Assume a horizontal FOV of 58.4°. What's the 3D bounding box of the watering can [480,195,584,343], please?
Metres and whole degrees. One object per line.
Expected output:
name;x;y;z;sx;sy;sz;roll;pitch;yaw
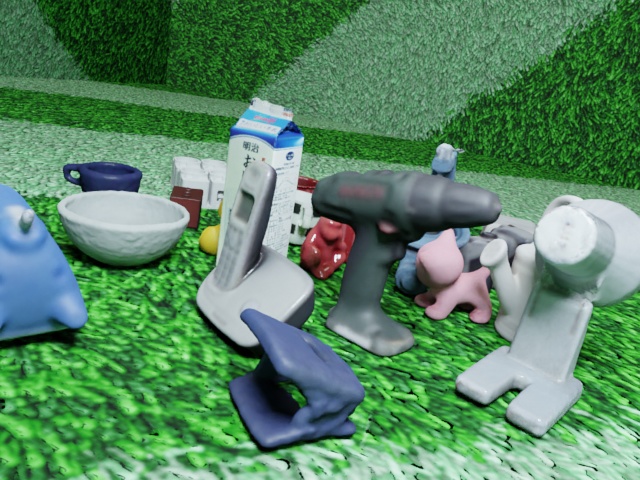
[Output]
watering can;0.289;0.039;0.725;0.173;0.194;0.100;-2;21;-33

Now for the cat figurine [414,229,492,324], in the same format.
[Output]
cat figurine;0.178;0.045;0.770;0.128;0.118;0.067;5;18;-15

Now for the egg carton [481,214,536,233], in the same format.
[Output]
egg carton;0.362;-0.002;1.101;0.107;0.069;0.150;15;18;14

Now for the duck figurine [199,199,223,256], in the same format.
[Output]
duck figurine;-0.138;-0.026;0.872;0.077;0.086;0.105;17;19;21

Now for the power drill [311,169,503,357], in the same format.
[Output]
power drill;0.079;0.018;0.650;0.228;0.208;0.076;23;22;36

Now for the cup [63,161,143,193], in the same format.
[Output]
cup;-0.335;-0.067;0.875;0.118;0.095;0.091;9;18;-3

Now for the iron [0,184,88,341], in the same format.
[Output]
iron;-0.325;0.004;0.581;0.119;0.141;0.257;-6;23;-41

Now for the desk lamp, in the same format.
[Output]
desk lamp;0.255;0.062;0.600;0.117;0.213;0.204;23;22;35

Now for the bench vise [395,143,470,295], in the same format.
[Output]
bench vise;0.164;-0.045;0.874;0.121;0.220;0.207;10;18;-1

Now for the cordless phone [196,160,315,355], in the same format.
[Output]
cordless phone;-0.063;0.015;0.618;0.094;0.185;0.147;-5;23;-40

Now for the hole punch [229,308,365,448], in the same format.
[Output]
hole punch;-0.019;0.111;0.499;0.101;0.091;0.108;0;20;-28

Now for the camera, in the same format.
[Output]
camera;0.301;0.038;0.888;0.143;0.101;0.136;0;20;-30

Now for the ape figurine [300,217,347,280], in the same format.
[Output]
ape figurine;0.008;0.003;0.850;0.078;0.092;0.076;0;20;-29

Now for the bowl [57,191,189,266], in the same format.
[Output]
bowl;-0.263;-0.010;0.769;0.167;0.075;0.167;9;18;-3
